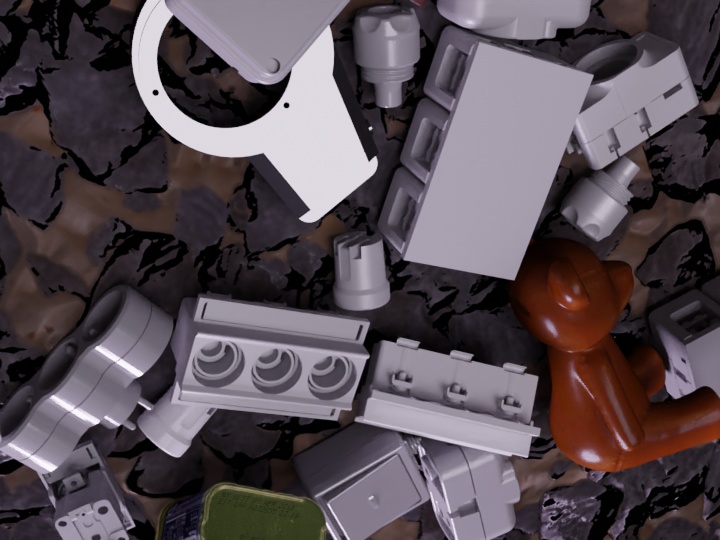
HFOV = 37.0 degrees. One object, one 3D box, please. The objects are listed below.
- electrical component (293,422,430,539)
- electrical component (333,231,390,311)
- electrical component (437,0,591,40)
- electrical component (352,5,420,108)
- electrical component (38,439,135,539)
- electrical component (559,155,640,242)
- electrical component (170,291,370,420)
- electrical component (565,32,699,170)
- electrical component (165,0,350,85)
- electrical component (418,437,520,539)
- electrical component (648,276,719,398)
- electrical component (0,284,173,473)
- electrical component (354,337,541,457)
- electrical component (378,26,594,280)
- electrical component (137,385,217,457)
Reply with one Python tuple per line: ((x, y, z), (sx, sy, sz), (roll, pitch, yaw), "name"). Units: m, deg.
((0.008, 0.157, 0.815), (0.096, 0.061, 0.061), (-29, 120, -6), "electrical component")
((0.000, 0.000, 0.752), (0.040, 0.040, 0.046), (-10, 111, -16), "electrical component")
((0.100, -0.184, 0.693), (0.095, 0.053, 0.059), (-5, 116, -18), "electrical component")
((0.017, -0.136, 0.691), (0.043, 0.043, 0.062), (-11, 119, -15), "electrical component")
((-0.188, 0.164, 0.744), (0.042, 0.064, 0.081), (-24, 120, -9), "electrical component")
((0.179, -0.055, 0.789), (0.043, 0.043, 0.062), (34, 98, -30), "electrical component")
((-0.064, 0.056, 0.740), (0.121, 0.063, 0.078), (10, 110, -24), "electrical component")
((0.181, -0.123, 0.754), (0.089, 0.050, 0.055), (-33, 121, -3), "electrical component")
((-0.044, -0.165, 0.587), (0.078, 0.057, 0.113), (41, 87, -16), "electrical component")
((0.088, 0.168, 0.855), (0.059, 0.053, 0.095), (-21, 119, -10), "electrical component")
((0.319, 0.046, 0.879), (0.150, 0.061, 0.089), (-27, 121, -7), "electrical component")
((-0.172, 0.081, 0.718), (0.138, 0.052, 0.074), (-47, 121, 5), "electrical component")
((0.064, 0.092, 0.785), (0.121, 0.079, 0.063), (14, 80, -6), "electrical component")
((0.081, -0.079, 0.730), (0.089, 0.061, 0.150), (10, 110, -24), "electrical component")
((-0.126, 0.101, 0.753), (0.046, 0.040, 0.040), (-49, 121, -1), "electrical component")
